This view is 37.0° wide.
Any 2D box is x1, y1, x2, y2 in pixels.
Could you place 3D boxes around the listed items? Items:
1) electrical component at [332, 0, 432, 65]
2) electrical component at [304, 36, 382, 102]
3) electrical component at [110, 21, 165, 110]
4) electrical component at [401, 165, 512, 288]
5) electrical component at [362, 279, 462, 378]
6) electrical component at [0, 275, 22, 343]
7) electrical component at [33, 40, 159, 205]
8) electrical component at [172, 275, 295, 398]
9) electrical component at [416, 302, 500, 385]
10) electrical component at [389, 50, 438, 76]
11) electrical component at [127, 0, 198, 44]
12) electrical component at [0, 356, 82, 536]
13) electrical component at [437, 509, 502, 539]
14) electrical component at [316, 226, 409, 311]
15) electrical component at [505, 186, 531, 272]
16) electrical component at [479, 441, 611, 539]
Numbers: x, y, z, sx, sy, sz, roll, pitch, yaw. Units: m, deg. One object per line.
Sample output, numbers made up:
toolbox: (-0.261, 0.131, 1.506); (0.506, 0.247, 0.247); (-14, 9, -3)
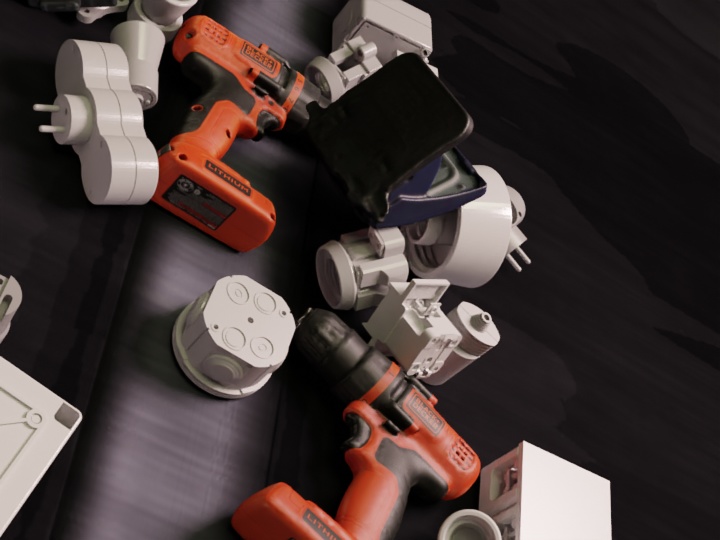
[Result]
electrical component: (0.027, -0.230, 1.059); (0.096, 0.062, 0.061); (20, 50, -25)
electrical component: (-0.017, -0.180, 0.993); (0.055, 0.066, 0.048); (-30, 80, -26)
electrical component: (-0.180, -0.162, 0.868); (0.044, 0.044, 0.065); (13, 57, -30)
electrical component: (0.075, -0.040, 0.930); (0.060, 0.108, 0.108); (5, 57, -28)
electrical component: (0.043, 0.047, 0.851); (0.042, 0.081, 0.063); (0, 41, -46)
electrical component: (-0.239, 0.025, 0.684); (0.040, 0.046, 0.040); (20, 50, -25)
electrical component: (-0.206, -0.111, 0.802); (0.074, 0.052, 0.138); (-3, 62, -39)
electrical component: (-0.090, 0.048, 0.778); (0.080, 0.051, 0.080); (20, 50, -25)
electrical component: (0.079, 0.058, 0.878); (0.043, 0.081, 0.043); (20, 50, -25)
electrical component: (0.046, -0.156, 1.029); (0.056, 0.050, 0.089); (20, 50, -25)
electrical component: (-0.168, -0.223, 0.910); (0.045, 0.055, 0.045); (20, 50, -25)
electrical component: (-0.238, 0.102, 0.622); (0.109, 0.056, 0.108); (37, 44, -10)
electrical component: (0.077, 0.196, 0.771); (0.045, 0.055, 0.045); (-1, 74, 3)
electrical component: (0.000, 0.000, 0.869); (0.057, 0.078, 0.058); (-14, 53, -21)
electrical component: (0.130, -0.033, 1.009); (0.079, 0.044, 0.077); (51, 44, 4)
electrical component: (0.138, 0.222, 0.819); (0.089, 0.062, 0.150); (27, 47, -20)
